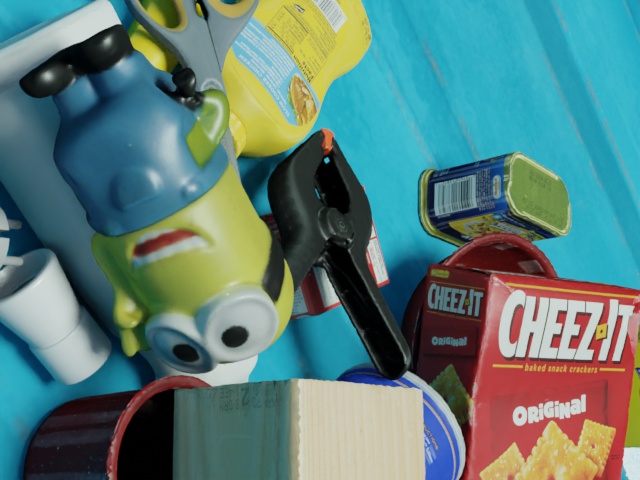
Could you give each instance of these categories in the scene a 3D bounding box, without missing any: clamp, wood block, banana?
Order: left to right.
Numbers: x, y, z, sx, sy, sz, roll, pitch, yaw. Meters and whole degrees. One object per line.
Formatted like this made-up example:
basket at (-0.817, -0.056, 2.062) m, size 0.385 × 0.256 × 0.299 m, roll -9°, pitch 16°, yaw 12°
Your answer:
banana at (-0.099, -0.168, 0.654) m, size 0.069 × 0.037 × 0.198 m, roll 7°, pitch 73°, yaw -28°
wood block at (-0.010, 0.172, 0.496) m, size 0.090 × 0.090 × 0.206 m, roll 12°, pitch 72°, yaw -45°
clamp at (-0.004, 0.001, 0.661) m, size 0.120 × 0.039 × 0.171 m, roll 21°, pitch 45°, yaw -45°

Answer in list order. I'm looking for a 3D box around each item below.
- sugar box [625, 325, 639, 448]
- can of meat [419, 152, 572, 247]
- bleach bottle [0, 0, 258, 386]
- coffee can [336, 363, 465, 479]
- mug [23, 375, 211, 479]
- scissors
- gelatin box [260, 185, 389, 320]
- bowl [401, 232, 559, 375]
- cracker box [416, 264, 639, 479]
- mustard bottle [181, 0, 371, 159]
sugar box at (0.225, 0.119, 0.852) m, size 0.048 × 0.177 × 0.093 m, roll -35°, pitch 107°, yaw -50°
can of meat at (0.143, -0.029, 0.864) m, size 0.101 × 0.084 × 0.057 m, roll 20°, pitch 66°, yaw -45°
bleach bottle at (-0.103, 0.003, 0.584) m, size 0.102 × 0.068 × 0.251 m, roll -43°, pitch 116°, yaw -44°
coffee can at (0.012, 0.152, 0.648) m, size 0.140 × 0.103 × 0.103 m, roll -35°, pitch 108°, yaw -48°
mug at (-0.092, 0.129, 0.548) m, size 0.093 × 0.082 × 0.117 m, roll -39°, pitch 110°, yaw -47°
scissors at (-0.052, -0.097, 0.625) m, size 0.096 × 0.016 × 0.202 m, roll -27°, pitch 90°, yaw -27°
gelatin box at (0.005, 0.008, 0.734) m, size 0.089 × 0.030 × 0.073 m, roll -21°, pitch 95°, yaw -50°
bowl at (0.113, 0.072, 0.806) m, size 0.161 × 0.055 × 0.162 m, roll -4°, pitch 98°, yaw -36°
cracker box at (0.145, 0.131, 0.755) m, size 0.163 × 0.072 × 0.214 m, roll 7°, pitch 91°, yaw -37°
mustard bottle at (-0.037, -0.110, 0.690) m, size 0.096 × 0.058 × 0.191 m, roll 51°, pitch 46°, yaw -23°
